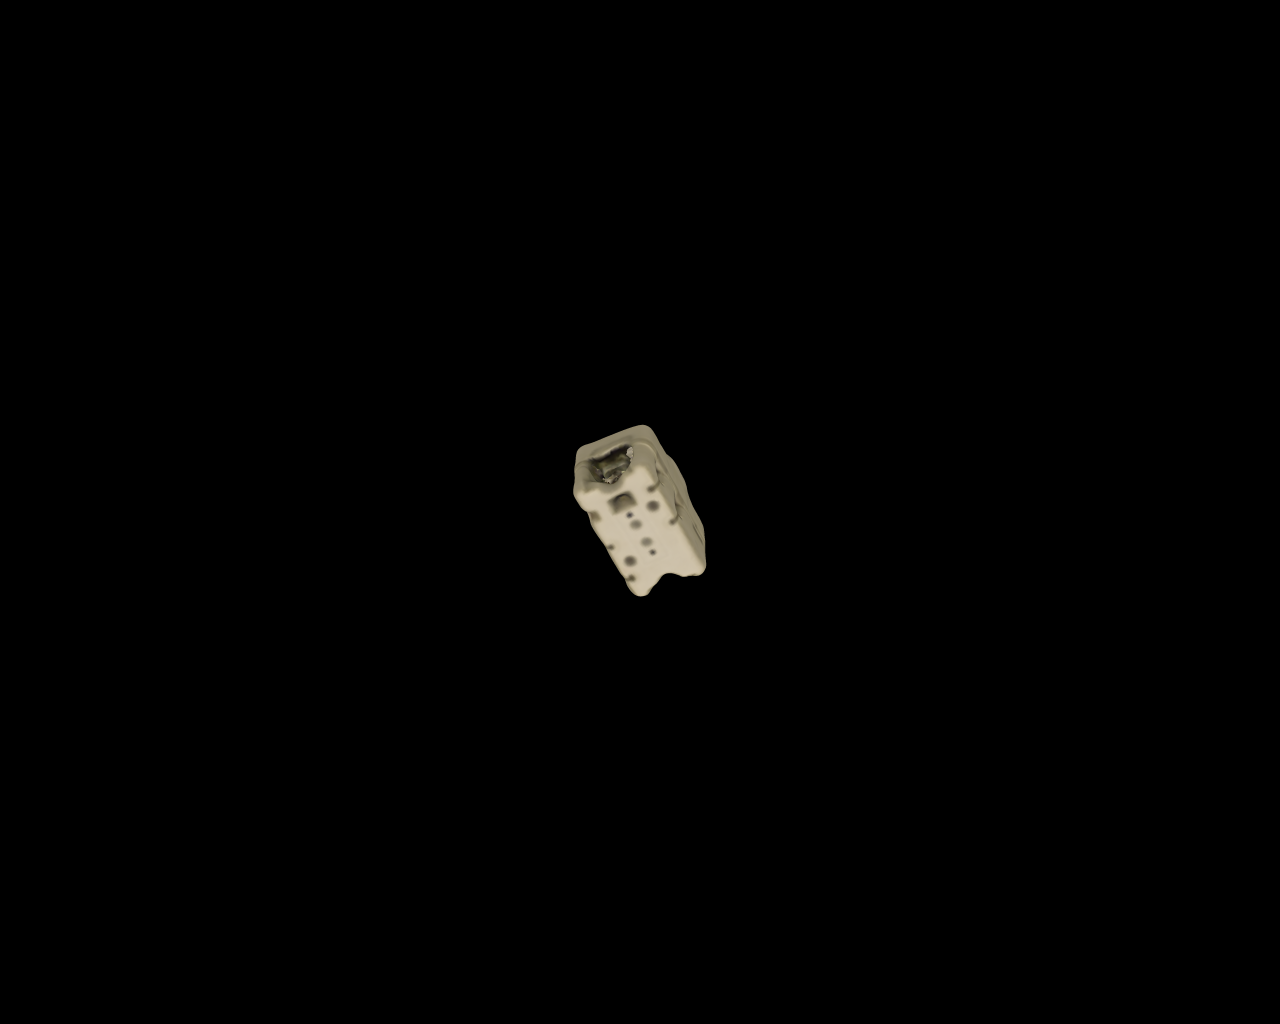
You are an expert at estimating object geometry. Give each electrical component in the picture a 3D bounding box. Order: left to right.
[{"bbox_3d":[0.001,-0.003,0.650,0.050,0.089,0.056,-21,32,14],"label":"electrical component"}]
